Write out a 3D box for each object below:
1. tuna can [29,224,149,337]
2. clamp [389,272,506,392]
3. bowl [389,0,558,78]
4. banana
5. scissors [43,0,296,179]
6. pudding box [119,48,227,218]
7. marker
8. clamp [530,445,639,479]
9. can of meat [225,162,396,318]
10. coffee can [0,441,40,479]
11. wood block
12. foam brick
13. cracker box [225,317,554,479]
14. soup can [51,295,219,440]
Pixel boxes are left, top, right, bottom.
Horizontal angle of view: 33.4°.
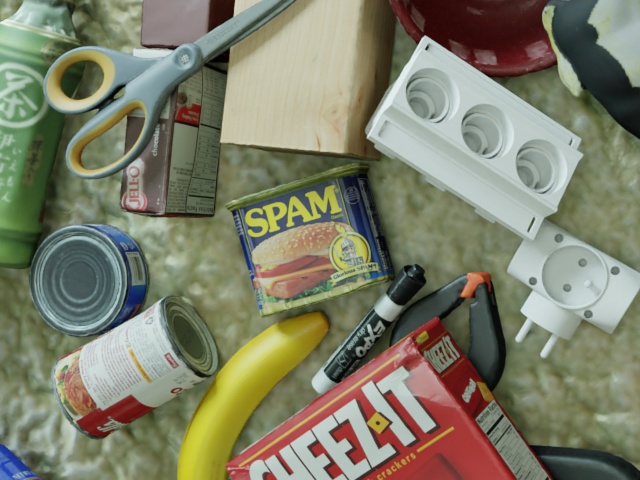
[{"bbox_3d":[-0.175,0.030,0.804,0.086,0.033,0.086,0,90,18],"label":"tuna can"},{"bbox_3d":[0.066,0.098,0.726,0.120,0.039,0.171,15,94,12],"label":"clamp"},{"bbox_3d":[0.117,-0.189,0.677,0.162,0.055,0.162,-1,119,-2],"label":"bowl"},{"bbox_3d":[-0.058,0.133,0.769,0.069,0.037,0.198,20,99,-8],"label":"banana"},{"bbox_3d":[-0.103,-0.126,0.696,0.202,0.016,0.096,-45,78,11],"label":"scissors"},{"bbox_3d":[-0.102,-0.072,0.751,0.039,0.090,0.113,8,92,16],"label":"pudding box"},{"bbox_3d":[0.034,0.062,0.728,0.020,0.020,0.121,43,118,13],"label":"marker"},{"bbox_3d":[0.197,0.209,0.685,0.210,0.036,0.165,28,104,18],"label":"clamp"},{"bbox_3d":[-0.005,0.001,0.739,0.102,0.057,0.084,-16,88,17],"label":"can of meat"},{"bbox_3d":[-0.288,0.180,0.805,0.140,0.102,0.103,39,101,13],"label":"coffee can"},{"bbox_3d":[0.000,-0.161,0.718,0.091,0.090,0.206,7,93,18],"label":"wood block"},{"bbox_3d":[-0.085,-0.156,0.752,0.053,0.078,0.051,5,93,17],"label":"foam brick"},{"bbox_3d":[0.065,0.184,0.677,0.164,0.072,0.214,-38,82,21],"label":"cracker box"},{"bbox_3d":[-0.133,0.092,0.774,0.102,0.068,0.068,-30,81,15],"label":"soup can"}]
